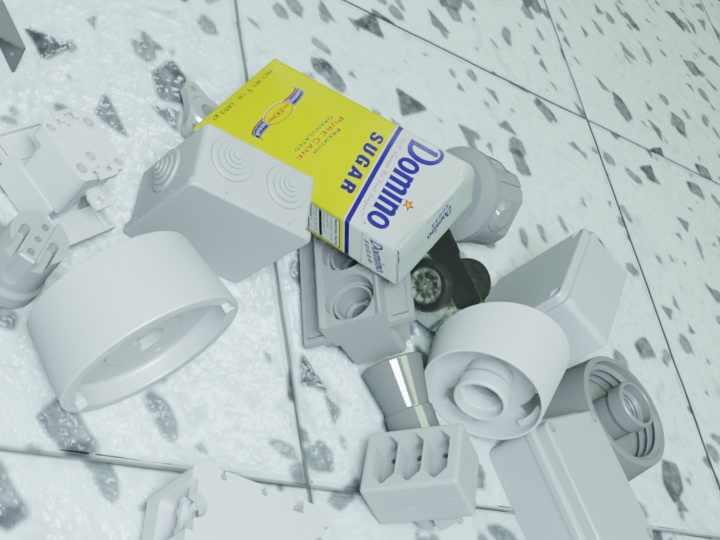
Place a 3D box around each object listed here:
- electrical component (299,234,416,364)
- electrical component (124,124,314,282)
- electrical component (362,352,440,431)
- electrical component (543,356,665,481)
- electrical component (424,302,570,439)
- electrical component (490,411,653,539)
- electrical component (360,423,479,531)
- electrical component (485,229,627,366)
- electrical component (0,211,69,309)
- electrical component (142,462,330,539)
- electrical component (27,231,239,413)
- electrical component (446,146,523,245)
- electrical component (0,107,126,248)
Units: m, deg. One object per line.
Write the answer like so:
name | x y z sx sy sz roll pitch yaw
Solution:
electrical component | 0.000 0.000 0.764 0.063 0.079 0.121 55 24 -50
electrical component | -0.088 -0.041 0.684 0.100 0.100 0.048 26 57 -30
electrical component | 0.032 0.095 0.747 0.044 0.044 0.065 -3 67 -48
electrical component | 0.205 0.122 0.887 0.108 0.060 0.108 28 43 -29
electrical component | 0.097 0.074 0.784 0.099 0.099 0.064 42 44 -13
electrical component | 0.159 0.168 0.804 0.078 0.057 0.113 -2 62 -47
electrical component | 0.046 0.145 0.705 0.047 0.066 0.076 -78 150 -45
electrical component | 0.149 0.034 0.862 0.056 0.109 0.108 47 37 -10
electrical component | -0.187 -0.006 0.593 0.040 0.046 0.040 27 43 -29
electrical component | -0.069 0.149 0.582 0.089 0.056 0.050 28 44 -29
electrical component | -0.128 0.022 0.586 0.108 0.108 0.060 -16 67 -51
electrical component | 0.092 -0.061 0.904 0.051 0.080 0.080 11 53 -48
electrical component | -0.175 -0.058 0.634 0.081 0.064 0.042 54 36 3
